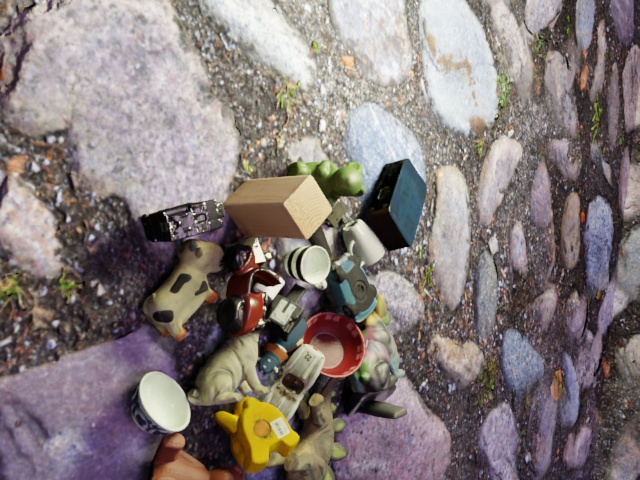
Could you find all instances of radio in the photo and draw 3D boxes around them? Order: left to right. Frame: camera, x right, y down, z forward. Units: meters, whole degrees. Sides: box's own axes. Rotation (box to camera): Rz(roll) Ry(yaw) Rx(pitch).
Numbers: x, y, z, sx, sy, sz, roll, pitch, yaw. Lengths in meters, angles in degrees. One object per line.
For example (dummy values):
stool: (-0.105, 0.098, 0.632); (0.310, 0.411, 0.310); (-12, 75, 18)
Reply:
radio: (0.203, -0.096, 1.392); (0.131, 0.073, 0.229); (50, 44, -31)

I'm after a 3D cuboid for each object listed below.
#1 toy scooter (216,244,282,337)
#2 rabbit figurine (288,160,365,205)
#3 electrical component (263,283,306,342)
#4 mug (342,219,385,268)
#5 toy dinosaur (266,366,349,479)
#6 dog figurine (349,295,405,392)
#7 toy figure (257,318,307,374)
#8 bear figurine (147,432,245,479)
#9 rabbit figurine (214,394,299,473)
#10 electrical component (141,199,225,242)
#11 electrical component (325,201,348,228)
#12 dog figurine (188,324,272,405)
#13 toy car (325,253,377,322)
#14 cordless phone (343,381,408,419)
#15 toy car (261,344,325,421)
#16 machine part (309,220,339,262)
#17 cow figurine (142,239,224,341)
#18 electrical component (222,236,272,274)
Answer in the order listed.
toy scooter: (-0.133, 0.105, 1.072); (0.135, 0.075, 0.184); (21, 66, -47)
rabbit figurine: (0.035, -0.122, 1.211); (0.159, 0.170, 0.121); (-10, 99, -41)
electrical component: (-0.075, 0.154, 1.184); (0.047, 0.075, 0.119); (103, 14, -54)
mug: (0.096, 0.011, 1.336); (0.109, 0.081, 0.107); (-46, 112, -40)
toy dinosaur: (-0.032, 0.512, 1.230); (0.198, 0.105, 0.471); (42, 69, -38)
dog figurine: (0.128, 0.250, 1.342); (0.191, 0.109, 0.219); (-11, 90, -60)
toy figure: (-0.085, 0.236, 1.194); (0.154, 0.064, 0.057); (-53, 139, -27)
bear figurine: (-0.222, 0.454, 1.015); (0.196, 0.132, 0.120); (18, 43, -16)
rabbit figurine: (-0.148, 0.406, 1.101); (0.122, 0.173, 0.162); (-30, 67, -38)
electrical component: (-0.247, -0.038, 0.999); (0.134, 0.115, 0.058); (-20, 104, -39)
electrical component: (0.032, -0.062, 1.311); (0.094, 0.021, 0.063); (49, 62, -33)
dog figurine: (-0.191, 0.226, 1.088); (0.172, 0.121, 0.190); (-2, 80, -48)
toy car: (0.059, 0.115, 1.288); (0.109, 0.103, 0.161); (-40, 109, -41)
cordless phone: (0.161, 0.400, 1.342); (0.146, 0.184, 0.088); (-6, 91, -41)
toy car: (-0.064, 0.322, 1.176); (0.201, 0.073, 0.056); (-57, 172, 1)
machine part: (-0.003, -0.004, 1.274); (0.084, 0.039, 0.138); (-49, 120, -38)
cow figurine: (-0.257, 0.079, 1.023); (0.195, 0.086, 0.127); (-52, 130, -26)
electrical component: (-0.154, 0.037, 1.138); (0.102, 0.045, 0.078); (-17, 75, -43)
